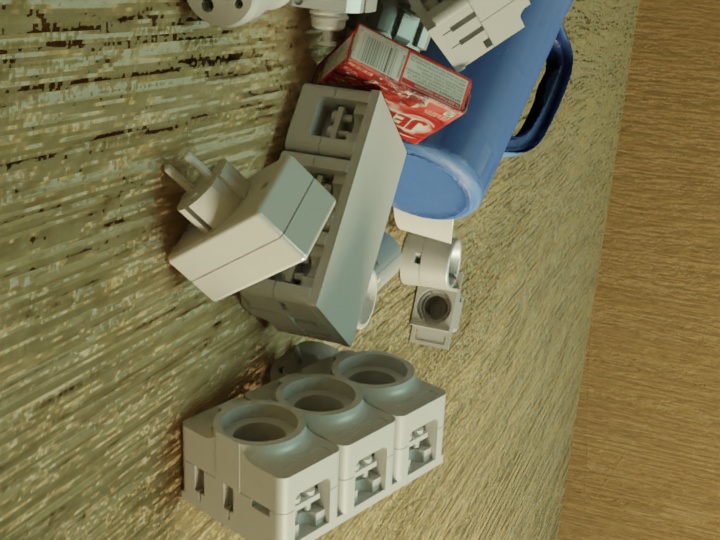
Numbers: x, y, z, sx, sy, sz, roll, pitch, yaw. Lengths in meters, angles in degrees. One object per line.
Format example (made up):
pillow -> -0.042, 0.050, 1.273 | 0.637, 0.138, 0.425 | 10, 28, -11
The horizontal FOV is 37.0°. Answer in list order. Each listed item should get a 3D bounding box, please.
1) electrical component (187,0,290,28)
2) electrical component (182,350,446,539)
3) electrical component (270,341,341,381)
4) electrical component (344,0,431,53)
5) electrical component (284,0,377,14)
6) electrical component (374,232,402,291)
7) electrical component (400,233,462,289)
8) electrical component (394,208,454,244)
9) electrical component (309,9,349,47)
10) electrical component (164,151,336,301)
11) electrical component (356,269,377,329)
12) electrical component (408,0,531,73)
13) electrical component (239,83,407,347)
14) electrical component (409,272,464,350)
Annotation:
electrical component -> -0.062, -0.154, 0.567 | 0.055, 0.045, 0.045 | -49, 145, -57
electrical component -> -0.026, 0.105, 0.674 | 0.150, 0.089, 0.061 | -20, 121, -44
electrical component -> -0.042, 0.083, 0.763 | 0.079, 0.043, 0.077 | 77, 30, -51
electrical component -> 0.022, -0.177, 0.774 | 0.058, 0.078, 0.057 | 17, 94, -32
electrical component -> -0.021, -0.182, 0.623 | 0.080, 0.080, 0.051 | -44, 145, -61
electrical component -> 0.000, 0.000, 0.844 | 0.081, 0.043, 0.043 | -41, 138, -63
electrical component -> 0.069, -0.009, 1.043 | 0.055, 0.047, 0.055 | 11, 90, -72
electrical component -> 0.069, -0.076, 0.976 | 0.099, 0.064, 0.099 | 10, 90, -72
electrical component -> -0.019, -0.184, 0.689 | 0.040, 0.040, 0.078 | -38, 136, -64
electrical component -> -0.072, -0.033, 0.576 | 0.076, 0.083, 0.047 | 44, 48, -22
electrical component -> -0.020, 0.016, 0.772 | 0.045, 0.055, 0.045 | 10, 90, -72
electrical component -> 0.043, -0.214, 0.687 | 0.150, 0.062, 0.089 | 60, 12, 14
electrical component -> -0.025, -0.037, 0.717 | 0.089, 0.062, 0.150 | 57, 47, -65
electrical component -> 0.082, 0.040, 1.119 | 0.064, 0.042, 0.081 | 23, 79, -73
